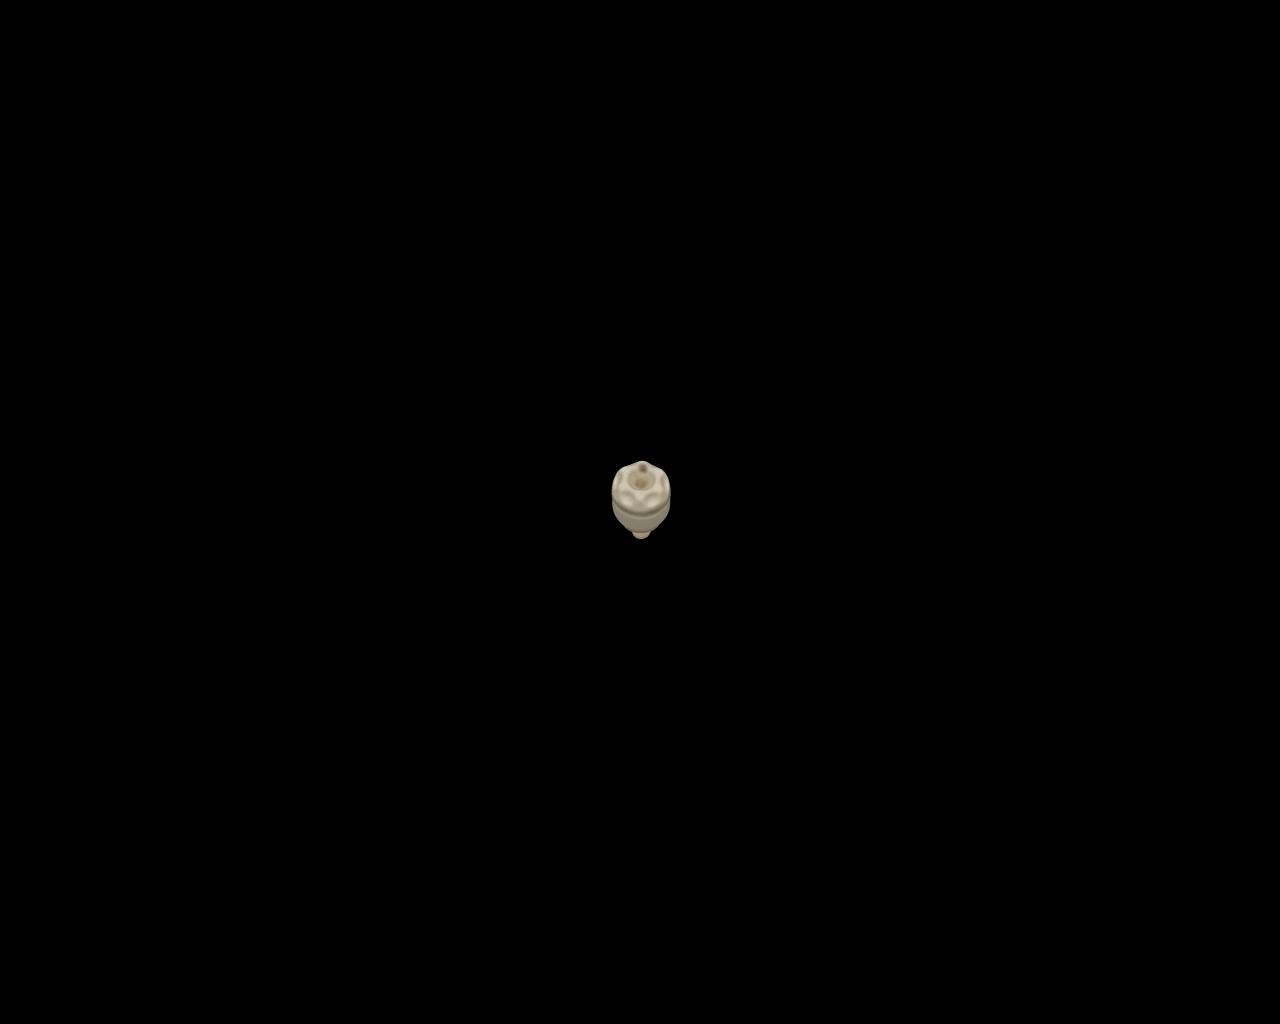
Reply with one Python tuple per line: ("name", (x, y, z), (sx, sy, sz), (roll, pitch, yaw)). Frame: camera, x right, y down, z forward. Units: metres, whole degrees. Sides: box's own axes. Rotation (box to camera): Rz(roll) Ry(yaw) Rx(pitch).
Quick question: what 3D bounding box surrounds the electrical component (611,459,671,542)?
("electrical component", (0.001, -0.003, 0.650), (0.035, 0.035, 0.061), (0, -34, 0))
